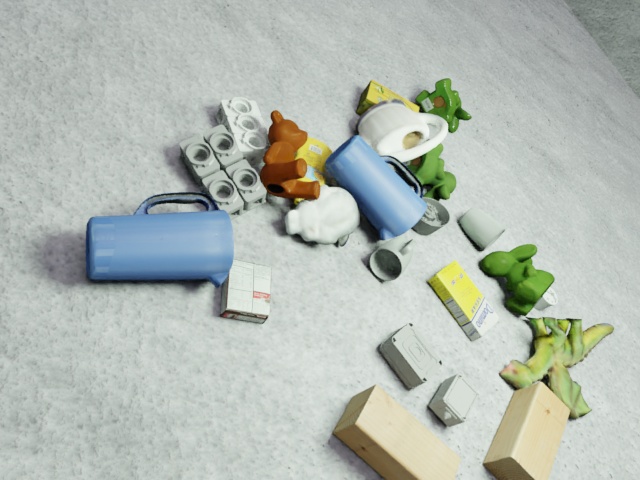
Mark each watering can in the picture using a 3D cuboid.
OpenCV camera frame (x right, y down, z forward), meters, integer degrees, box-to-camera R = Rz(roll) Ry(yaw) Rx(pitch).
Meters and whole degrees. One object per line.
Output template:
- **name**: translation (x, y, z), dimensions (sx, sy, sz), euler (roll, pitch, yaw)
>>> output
- **watering can**: translation (0.156, -0.263, 1.347), dimensions (0.348, 0.101, 0.229), euler (-22, 43, -6)

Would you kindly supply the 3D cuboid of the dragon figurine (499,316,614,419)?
- **dragon figurine**: translation (0.610, 0.310, 1.269), dimensions (0.409, 0.121, 0.246), euler (9, 73, -23)

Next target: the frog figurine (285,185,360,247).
- **frog figurine**: translation (0.003, -0.057, 1.136), dimensions (0.159, 0.122, 0.139), euler (11, 74, -38)
